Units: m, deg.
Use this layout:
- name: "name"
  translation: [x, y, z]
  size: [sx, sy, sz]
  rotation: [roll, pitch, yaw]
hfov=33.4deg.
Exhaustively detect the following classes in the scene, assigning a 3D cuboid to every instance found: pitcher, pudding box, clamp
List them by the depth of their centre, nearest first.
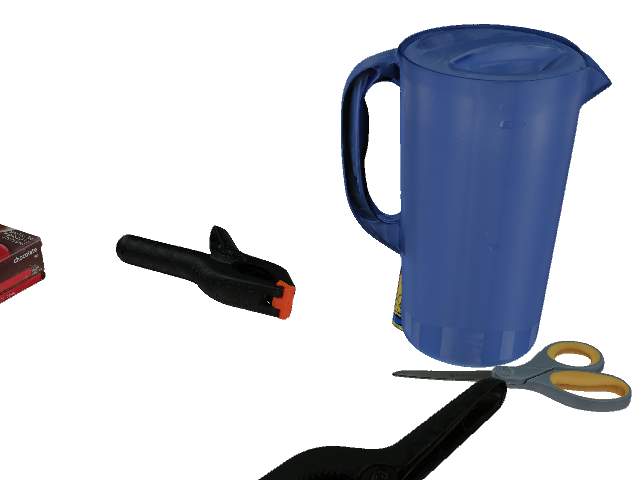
- name: "clamp"
  translation: [0.041, 0.149, 0.648]
  size: [0.210, 0.036, 0.164]
  rotation: [-7, 30, 2]
- name: "pudding box"
  translation: [-0.266, 0.017, 0.751]
  size: [0.114, 0.039, 0.089]
  rotation: [14, 29, 29]
- name: "pitcher"
  translation: [0.108, -0.032, 0.796]
  size: [0.144, 0.243, 0.149]
  rotation: [-21, 35, -37]
- name: "clamp"
  translation: [-0.080, 0.023, 0.927]
  size: [0.172, 0.039, 0.120]
  rotation: [23, 27, 31]

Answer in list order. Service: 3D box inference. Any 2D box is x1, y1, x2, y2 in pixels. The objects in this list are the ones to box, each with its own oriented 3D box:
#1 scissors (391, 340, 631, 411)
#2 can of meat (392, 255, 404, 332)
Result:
- name: "scissors"
  translation: [0.166, 0.108, 0.923]
  size: [0.202, 0.016, 0.096]
  rotation: [10, 29, 6]
- name: "can of meat"
  translation: [0.126, 0.065, 1.154]
  size: [0.057, 0.084, 0.102]
  rotation: [-4, 21, -35]
